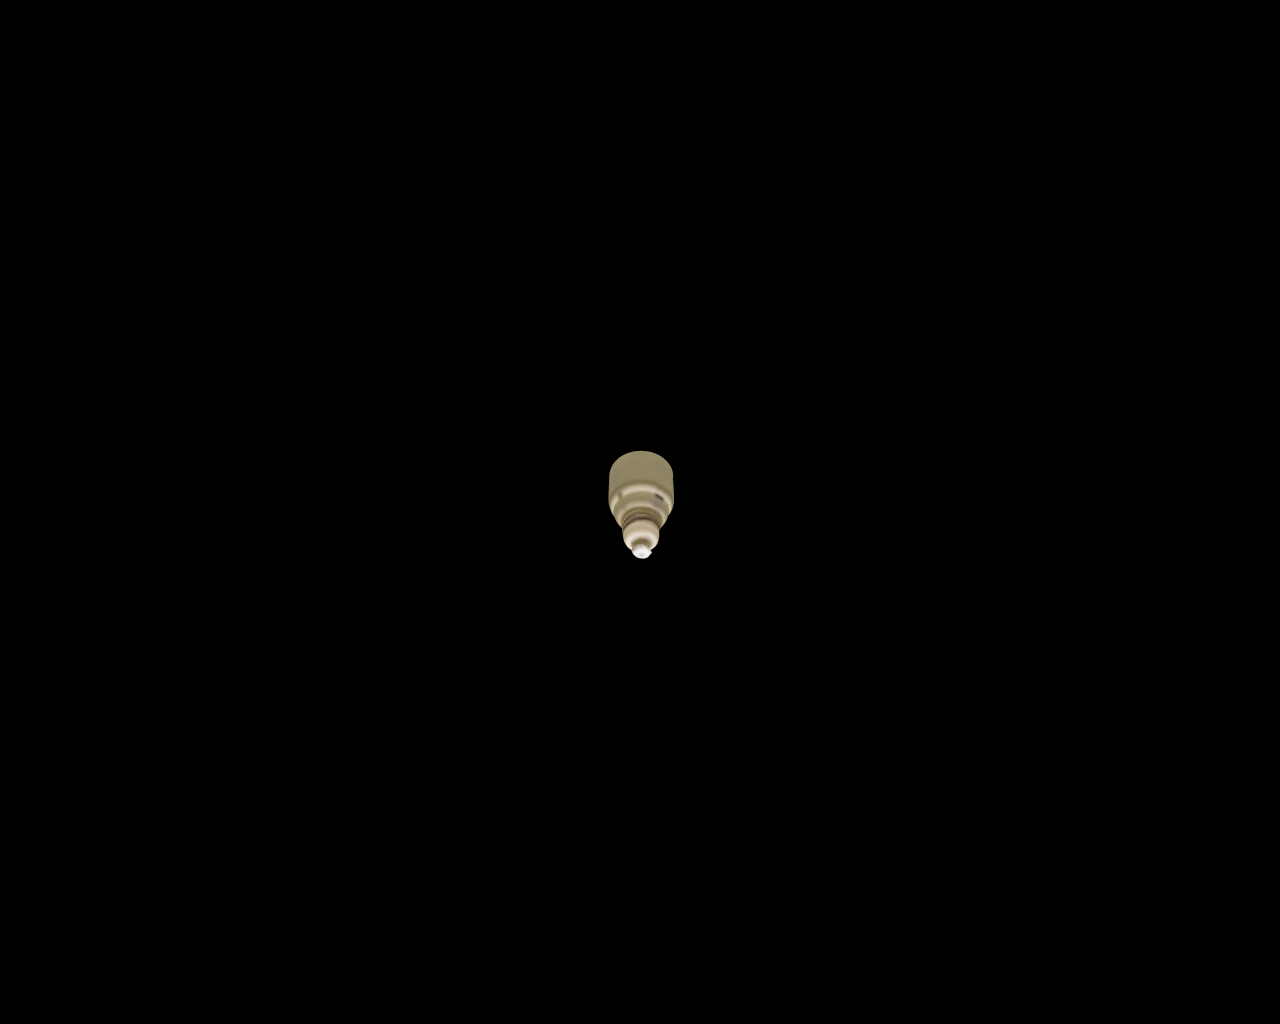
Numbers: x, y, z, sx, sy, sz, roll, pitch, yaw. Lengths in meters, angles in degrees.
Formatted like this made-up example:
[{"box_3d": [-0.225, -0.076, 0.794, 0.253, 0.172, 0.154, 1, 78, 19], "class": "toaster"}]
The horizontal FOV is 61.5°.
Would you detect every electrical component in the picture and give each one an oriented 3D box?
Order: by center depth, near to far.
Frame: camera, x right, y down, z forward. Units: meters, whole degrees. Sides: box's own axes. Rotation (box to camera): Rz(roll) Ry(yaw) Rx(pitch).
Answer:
[{"box_3d": [0.001, -0.003, 0.650, 0.040, 0.078, 0.040, 0, -44, 0], "class": "electrical component"}]
